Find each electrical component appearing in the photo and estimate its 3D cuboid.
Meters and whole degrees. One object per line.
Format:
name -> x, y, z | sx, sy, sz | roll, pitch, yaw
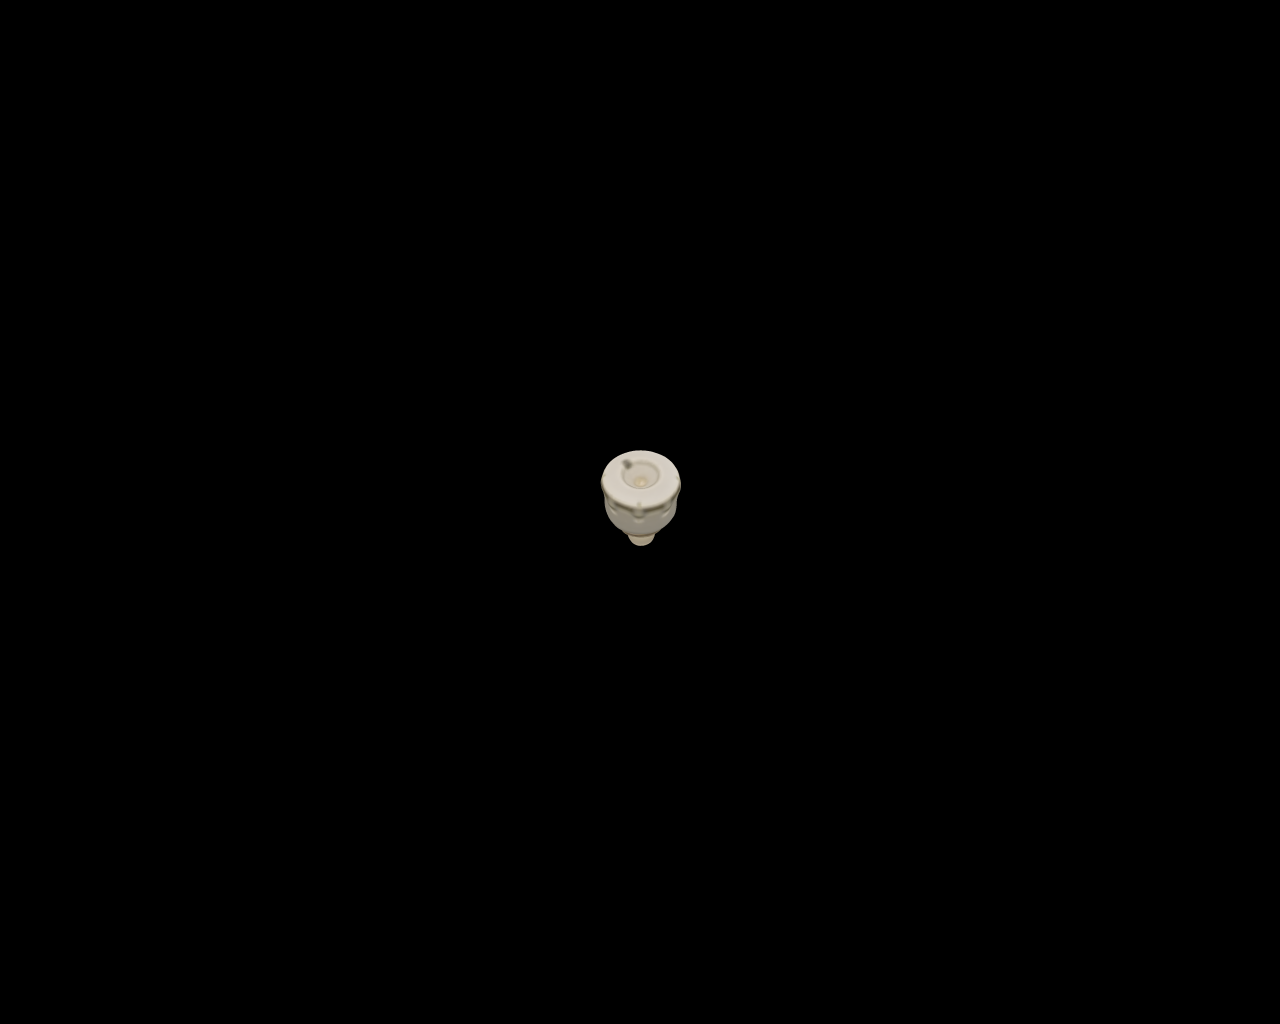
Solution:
electrical component -> 0.001, -0.003, 0.650 | 0.048, 0.048, 0.062 | 0, -40, 0
